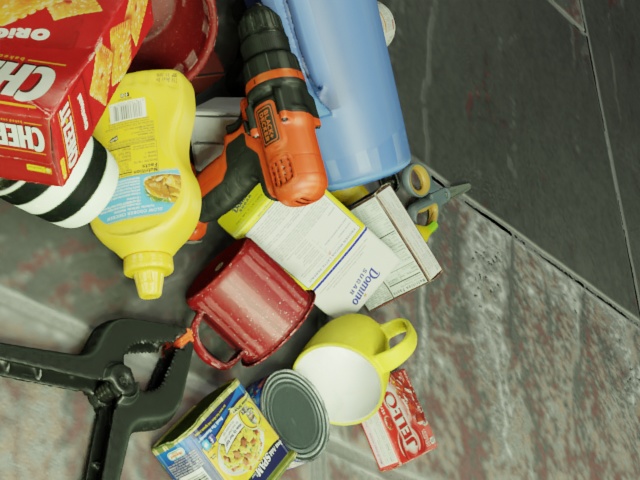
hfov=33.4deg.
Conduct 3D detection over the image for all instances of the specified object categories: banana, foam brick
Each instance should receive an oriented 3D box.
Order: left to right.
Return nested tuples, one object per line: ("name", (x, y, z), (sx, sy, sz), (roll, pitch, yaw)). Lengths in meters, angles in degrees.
("foam brick", (-0.141, -0.168, 1.035), (0.078, 0.053, 0.051), (-20, 83, -56))
("banana", (0.058, -0.037, 1.206), (0.197, 0.037, 0.069), (36, 40, -30))

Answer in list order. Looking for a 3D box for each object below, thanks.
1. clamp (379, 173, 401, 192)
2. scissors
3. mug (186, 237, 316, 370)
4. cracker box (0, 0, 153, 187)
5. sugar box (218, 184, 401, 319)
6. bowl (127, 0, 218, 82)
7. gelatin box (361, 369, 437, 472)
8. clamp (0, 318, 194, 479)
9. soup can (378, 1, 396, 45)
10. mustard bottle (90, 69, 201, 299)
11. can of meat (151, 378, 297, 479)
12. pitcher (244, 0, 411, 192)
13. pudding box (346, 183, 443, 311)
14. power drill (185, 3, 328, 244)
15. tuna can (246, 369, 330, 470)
("clamp", (0.048, -0.147, 1.267), (0.120, 0.039, 0.171), (32, 43, -50))
("scissors", (0.146, -0.071, 1.342), (0.201, 0.016, 0.096), (-45, 121, -54))
("mug", (-0.071, 0.060, 0.941), (0.081, 0.093, 0.117), (45, 63, -13))
("cracker box", (-0.236, -0.143, 0.804), (0.213, 0.164, 0.072), (-74, 170, -46))
("sugar box", (-0.007, 0.001, 1.030), (0.176, 0.093, 0.048), (43, -2, -41))
("bowl", (-0.172, -0.203, 0.944), (0.162, 0.162, 0.055), (38, 24, -29))
("gelatin box", (0.075, 0.181, 1.079), (0.073, 0.030, 0.089), (-10, 74, -53))
("clamp", (-0.169, 0.109, 0.819), (0.164, 0.036, 0.209), (54, 33, -7))
("soup can", (0.044, -0.255, 1.313), (0.068, 0.069, 0.102), (58, 34, -4))
("mustard bottle", (-0.148, -0.044, 0.899), (0.058, 0.096, 0.191), (49, 33, -69))
("can of meat", (-0.078, 0.174, 0.871), (0.084, 0.058, 0.102), (54, 35, -5))
("pitcher", (0.005, -0.173, 1.056), (0.149, 0.145, 0.243), (-20, 99, -24))
("pudding box", (0.063, 0.009, 1.133), (0.113, 0.090, 0.039), (57, 36, -5))
("power drill", (-0.083, -0.091, 0.935), (0.057, 0.188, 0.184), (8, 62, -47))
("tuna can", (-0.032, 0.162, 0.957), (0.086, 0.034, 0.086), (30, 45, -36))
